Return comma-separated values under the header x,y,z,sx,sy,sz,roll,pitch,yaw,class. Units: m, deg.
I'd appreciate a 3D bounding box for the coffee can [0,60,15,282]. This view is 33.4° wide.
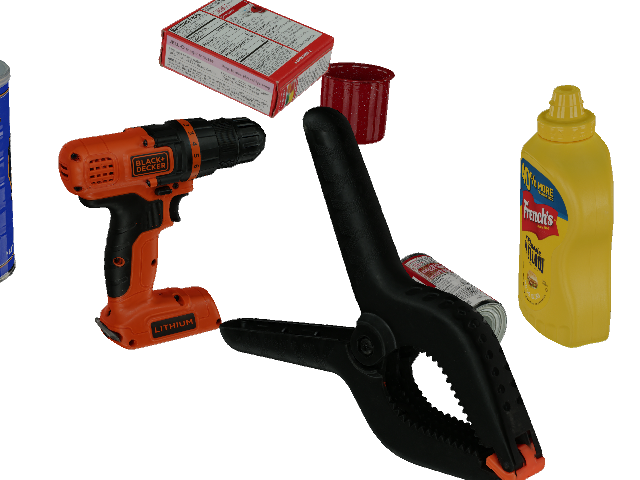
x,y,z,sx,sy,sz,roll,pitch,yaw,class
-0.256,-0.046,0.705,0.103,0.140,0.103,4,22,-2,coffee can

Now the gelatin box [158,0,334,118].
x,y,z,sx,sy,sz,roll,pitch,yaw,class
-0.047,-0.121,0.687,0.089,0.030,0.073,26,42,17,gelatin box

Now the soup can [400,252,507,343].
x,y,z,sx,sy,sz,roll,pitch,yaw,class
0.112,0.062,0.976,0.068,0.068,0.102,0,24,-38,soup can

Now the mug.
x,y,z,sx,sy,sz,roll,pitch,yaw,class
0.047,-0.170,1.308,0.093,0.081,0.117,17,26,28,mug

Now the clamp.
x,y,z,sx,sy,sz,roll,pitch,yaw,class
0.034,0.040,0.550,0.036,0.165,0.210,-15,42,-44,clamp

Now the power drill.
x,y,z,sx,sy,sz,roll,pitch,yaw,class
-0.128,-0.011,0.918,0.184,0.188,0.057,-12,21,-29,power drill

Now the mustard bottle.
x,y,z,sx,sy,sz,roll,pitch,yaw,class
0.182,-0.022,0.797,0.058,0.192,0.096,-10,27,-10,mustard bottle
